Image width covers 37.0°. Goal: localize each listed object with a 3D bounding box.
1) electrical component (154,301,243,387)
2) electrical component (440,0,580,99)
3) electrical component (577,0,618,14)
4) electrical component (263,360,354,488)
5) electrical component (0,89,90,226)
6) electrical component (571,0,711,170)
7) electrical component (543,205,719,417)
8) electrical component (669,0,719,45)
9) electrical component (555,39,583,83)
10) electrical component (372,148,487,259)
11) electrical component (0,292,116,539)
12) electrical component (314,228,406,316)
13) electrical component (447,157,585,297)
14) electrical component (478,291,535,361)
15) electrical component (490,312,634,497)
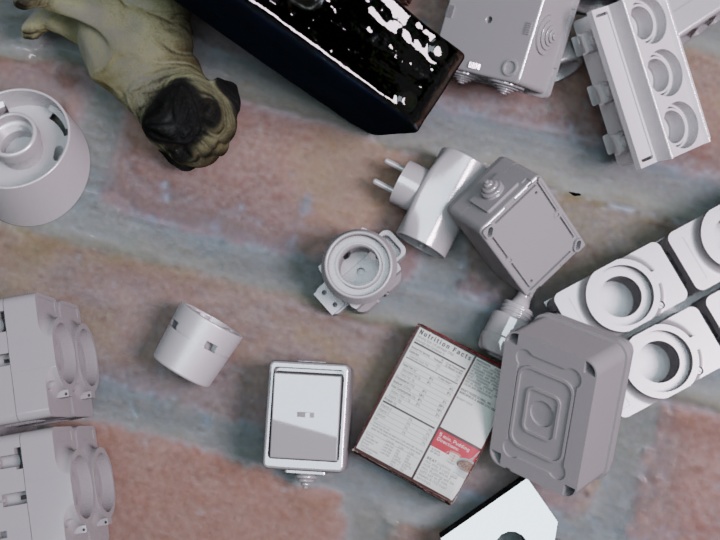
[{"bbox_3d":[-0.127,0.058,0.832,0.055,0.055,0.047,31,88,6],"label":"electrical component"},{"bbox_3d":[0.111,-0.187,0.829,0.100,0.048,0.099,22,100,37],"label":"electrical component"},{"bbox_3d":[0.193,-0.233,0.858,0.055,0.055,0.047,4,86,3],"label":"electrical component"},{"bbox_3d":[-0.039,0.117,0.816,0.062,0.061,0.096,3,82,3],"label":"electrical component"},{"bbox_3d":[-0.271,-0.093,0.866,0.099,0.064,0.099,0,68,1],"label":"electrical component"},{"bbox_3d":[0.212,-0.144,0.821,0.079,0.063,0.121,-23,98,-28],"label":"electrical component"},{"bbox_3d":[0.250,0.024,0.816,0.186,0.060,0.105,-28,82,-1],"label":"electrical component"},{"bbox_3d":[0.260,-0.229,0.857,0.083,0.047,0.075,-33,82,-2],"label":"electrical component"},{"bbox_3d":[0.146,-0.186,0.860,0.044,0.044,0.065,-21,77,0],"label":"electrical component"},{"bbox_3d":[0.049,-0.060,0.845,0.079,0.044,0.077,28,84,6],"label":"electrical component"},{"bbox_3d":[-0.234,0.116,0.802,0.060,0.105,0.186,-10,82,1],"label":"electrical component"},{"bbox_3d":[0.000,0.000,0.832,0.078,0.057,0.058,-41,82,-3],"label":"electrical component"},{"bbox_3d":[0.113,-0.039,0.813,0.062,0.061,0.096,-43,125,-4],"label":"electrical component"},{"bbox_3d":[0.118,0.039,0.833,0.035,0.035,0.061,27,82,6],"label":"electrical component"},{"bbox_3d":[0.146,0.095,0.779,0.078,0.057,0.113,22,118,36],"label":"electrical component"}]
